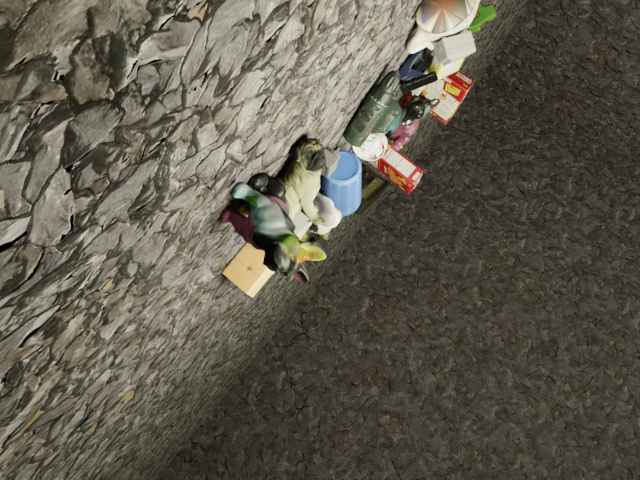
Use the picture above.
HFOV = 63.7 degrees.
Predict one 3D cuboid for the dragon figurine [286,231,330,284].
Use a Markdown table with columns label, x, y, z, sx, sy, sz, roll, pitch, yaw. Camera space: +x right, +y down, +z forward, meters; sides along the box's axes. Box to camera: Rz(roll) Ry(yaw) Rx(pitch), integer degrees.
| label | x | y | z | sx | sy | sz | roll | pitch | yaw |
| --- | --- | --- | --- | --- | --- | --- | --- | --- | --- |
| dragon figurine | -0.005 | -0.037 | 1.820 | 0.122 | 0.401 | 0.248 | 34 | 40 | 1 |

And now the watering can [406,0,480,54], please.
| label | x | y | z | sx | sy | sz | roll | pitch | yaw |
| --- | --- | --- | --- | --- | --- | --- | --- | --- | --- |
| watering can | 0.357 | -0.589 | 1.286 | 0.345 | 0.104 | 0.226 | -34 | 0 | 18 |

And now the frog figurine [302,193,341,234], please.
| label | x | y | z | sx | sy | sz | roll | pitch | yaw |
| --- | --- | --- | --- | --- | --- | --- | --- | --- | --- |
| frog figurine | 0.005 | -0.076 | 1.512 | 0.138 | 0.122 | 0.159 | 11 | 4 | 32 |
